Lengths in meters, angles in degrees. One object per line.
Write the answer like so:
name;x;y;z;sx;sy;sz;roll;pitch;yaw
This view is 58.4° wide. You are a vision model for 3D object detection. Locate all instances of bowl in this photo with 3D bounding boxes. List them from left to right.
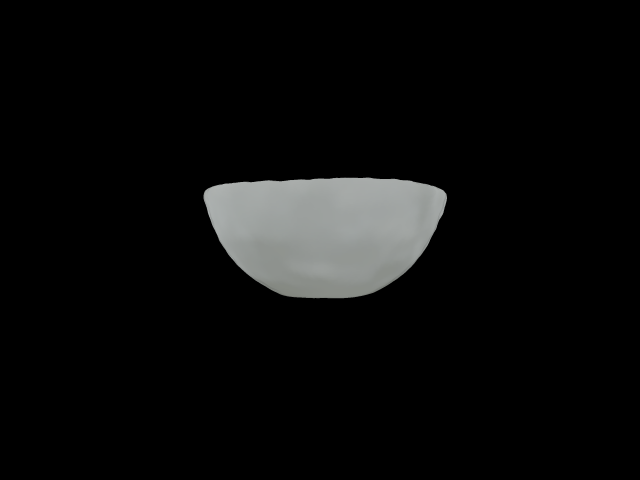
bowl;0.004;0.001;0.400;0.167;0.075;0.167;0;0;0
